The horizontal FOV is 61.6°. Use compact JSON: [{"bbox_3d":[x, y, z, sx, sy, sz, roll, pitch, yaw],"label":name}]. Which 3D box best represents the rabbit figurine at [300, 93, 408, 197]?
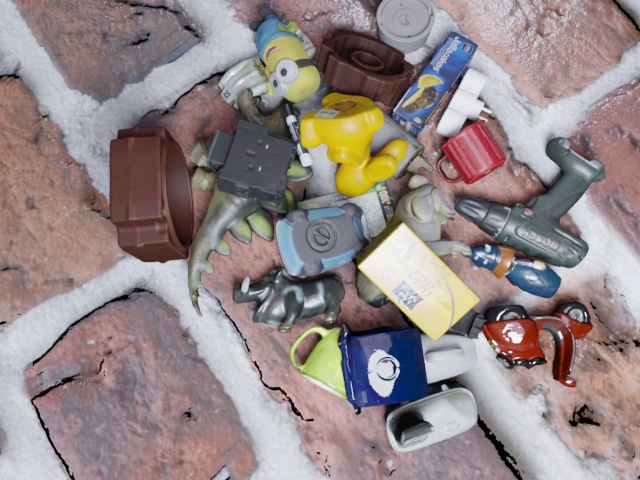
[{"bbox_3d":[0.064,-0.150,0.908,0.163,0.173,0.122,8,37,21],"label":"rabbit figurine"}]

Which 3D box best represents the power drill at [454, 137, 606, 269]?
[{"bbox_3d":[0.376,-0.074,0.926,0.232,0.086,0.207,35,77,8],"label":"power drill"}]

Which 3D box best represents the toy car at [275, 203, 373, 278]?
[{"bbox_3d":[-0.002,-0.003,0.889,0.162,0.103,0.109,-17,91,-20],"label":"toy car"}]

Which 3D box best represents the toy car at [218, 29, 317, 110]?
[{"bbox_3d":[-0.099,-0.321,1.016,0.202,0.056,0.073,-35,78,-6],"label":"toy car"}]

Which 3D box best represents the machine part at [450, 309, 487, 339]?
[{"bbox_3d":[0.207,0.115,0.888,0.139,0.039,0.084,30,73,38],"label":"machine part"}]

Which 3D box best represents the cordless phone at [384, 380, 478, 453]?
[{"bbox_3d":[0.171,0.264,0.801,0.147,0.184,0.089,-18,73,-2],"label":"cordless phone"}]

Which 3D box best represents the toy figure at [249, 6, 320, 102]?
[{"bbox_3d":[-0.061,-0.325,0.943,0.089,0.082,0.180,-13,65,-21],"label":"toy figure"}]

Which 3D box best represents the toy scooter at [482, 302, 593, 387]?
[{"bbox_3d":[0.356,0.171,0.872,0.184,0.075,0.135,-2,76,-3],"label":"toy scooter"}]

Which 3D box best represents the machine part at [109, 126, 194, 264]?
[{"bbox_3d":[-0.271,-0.071,0.890,0.087,0.201,0.201,-4,76,-1],"label":"machine part"}]

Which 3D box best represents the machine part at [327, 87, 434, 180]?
[{"bbox_3d":[0.102,-0.190,0.966,0.243,0.079,0.079,42,82,11],"label":"machine part"}]

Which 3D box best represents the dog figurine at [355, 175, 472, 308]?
[{"bbox_3d":[0.127,0.003,0.893,0.191,0.121,0.172,-25,81,-2],"label":"dog figurine"}]

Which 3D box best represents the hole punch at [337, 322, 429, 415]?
[{"bbox_3d":[0.097,0.190,0.816,0.116,0.092,0.142,-6,88,-30],"label":"hole punch"}]

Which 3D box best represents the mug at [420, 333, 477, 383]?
[{"bbox_3d":[0.198,0.183,0.863,0.107,0.109,0.081,-6,70,-11],"label":"mug"}]

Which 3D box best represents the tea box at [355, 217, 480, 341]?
[{"bbox_3d":[0.146,0.058,0.820,0.169,0.068,0.098,42,98,-8],"label":"tea box"}]

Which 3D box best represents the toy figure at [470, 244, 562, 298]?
[{"bbox_3d":[0.326,0.048,0.908,0.154,0.058,0.064,27,103,5],"label":"toy figure"}]

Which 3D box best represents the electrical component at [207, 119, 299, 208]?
[{"bbox_3d":[-0.111,-0.126,0.865,0.134,0.058,0.115,16,68,-6],"label":"electrical component"}]

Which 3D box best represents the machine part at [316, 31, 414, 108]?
[{"bbox_3d":[0.080,-0.309,0.965,0.179,0.056,0.179,12,43,-12],"label":"machine part"}]

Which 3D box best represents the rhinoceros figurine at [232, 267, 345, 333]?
[{"bbox_3d":[-0.052,0.098,0.906,0.190,0.073,0.112,-3,78,2],"label":"rhinoceros figurine"}]

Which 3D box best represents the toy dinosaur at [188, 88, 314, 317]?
[{"bbox_3d":[-0.128,-0.101,0.934,0.199,0.105,0.471,29,76,9],"label":"toy dinosaur"}]

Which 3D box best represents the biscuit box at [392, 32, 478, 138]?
[{"bbox_3d":[0.210,-0.285,0.991,0.059,0.062,0.202,34,81,8],"label":"biscuit box"}]
